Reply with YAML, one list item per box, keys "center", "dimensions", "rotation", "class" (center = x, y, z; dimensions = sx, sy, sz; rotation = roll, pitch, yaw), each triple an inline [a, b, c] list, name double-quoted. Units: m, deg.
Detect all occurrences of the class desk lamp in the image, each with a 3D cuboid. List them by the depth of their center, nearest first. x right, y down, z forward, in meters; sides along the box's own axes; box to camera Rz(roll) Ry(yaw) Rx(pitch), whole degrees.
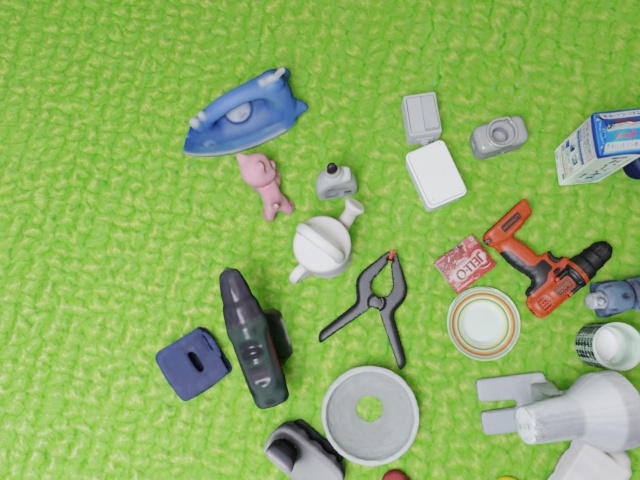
- center: [0.375, 0.276, 0.917]
  dimensions: [0.203, 0.213, 0.118]
  rotation: [-8, 81, 3]
  class: "desk lamp"

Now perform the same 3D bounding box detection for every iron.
- center: [-0.158, -0.238, 1.064]
  dimensions: [0.258, 0.141, 0.118]
  rotation: [-28, 81, 0]
  class: "iron"

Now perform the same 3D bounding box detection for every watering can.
- center: [0.007, 0.002, 0.992]
  dimensions: [0.101, 0.194, 0.173]
  rotation: [18, 84, 7]
  class: "watering can"

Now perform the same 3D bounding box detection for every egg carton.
- center: [0.450, 0.401, 0.967]
  dimensions: [0.107, 0.069, 0.150]
  rotation: [33, 86, 8]
  class: "egg carton"

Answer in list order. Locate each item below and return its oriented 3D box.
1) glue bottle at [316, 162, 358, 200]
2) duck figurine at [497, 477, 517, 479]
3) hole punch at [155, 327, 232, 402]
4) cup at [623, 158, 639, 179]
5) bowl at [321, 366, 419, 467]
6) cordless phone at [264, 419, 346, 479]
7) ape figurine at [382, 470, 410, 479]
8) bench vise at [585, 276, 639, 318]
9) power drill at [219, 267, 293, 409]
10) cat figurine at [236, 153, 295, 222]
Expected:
- center: [0.027, -0.109, 1.016]
  dimensions: [0.078, 0.173, 0.037]
  rotation: [-8, 81, 3]
  class: "glue bottle"
- center: [0.321, 0.460, 0.960]
  dimensions: [0.077, 0.086, 0.105]
  rotation: [10, 83, 6]
  class: "duck figurine"
- center: [-0.226, 0.220, 1.030]
  dimensions: [0.101, 0.091, 0.108]
  rotation: [-36, 81, -1]
  class: "hole punch"
- center: [0.582, -0.129, 1.019]
  dimensions: [0.091, 0.095, 0.118]
  rotation: [9, 83, 6]
  class: "cup"
- center: [0.088, 0.303, 1.004]
  dimensions: [0.167, 0.075, 0.167]
  rotation: [-1, 82, 4]
  class: "bowl"
- center: [-0.031, 0.376, 0.947]
  dimensions: [0.147, 0.185, 0.094]
  rotation: [33, 86, 8]
  class: "cordless phone"
- center: [0.133, 0.437, 0.973]
  dimensions: [0.077, 0.092, 0.076]
  rotation: [0, 82, 4]
  class: "ape figurine"
- center: [0.554, 0.091, 0.927]
  dimensions: [0.207, 0.220, 0.121]
  rotation: [-29, 81, 0]
  class: "bench vise"
- center: [-0.105, 0.164, 0.970]
  dimensions: [0.075, 0.208, 0.229]
  rotation: [-20, 81, 2]
  class: "power drill"
- center: [-0.102, -0.106, 1.053]
  dimensions: [0.067, 0.118, 0.128]
  rotation: [-26, 81, 0]
  class: "cat figurine"
